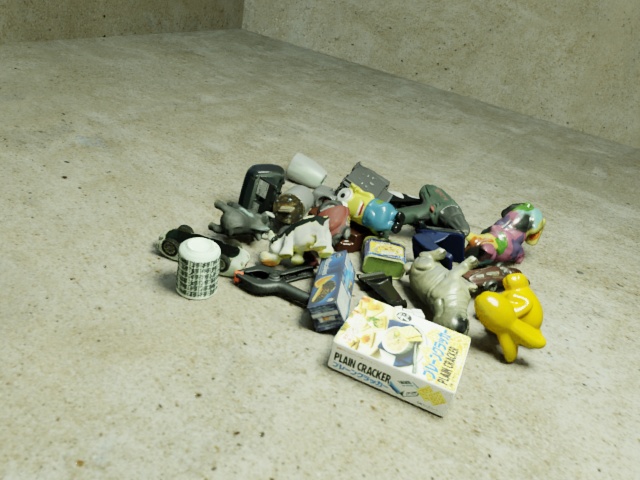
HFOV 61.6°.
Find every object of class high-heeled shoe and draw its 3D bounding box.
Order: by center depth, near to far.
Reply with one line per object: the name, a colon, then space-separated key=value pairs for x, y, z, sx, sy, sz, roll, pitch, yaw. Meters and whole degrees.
high-heeled shoe: x=0.247 y=-0.068 z=1.438 sx=0.145 sy=0.086 sz=0.249 roll=-5 pitch=27 yaw=-23

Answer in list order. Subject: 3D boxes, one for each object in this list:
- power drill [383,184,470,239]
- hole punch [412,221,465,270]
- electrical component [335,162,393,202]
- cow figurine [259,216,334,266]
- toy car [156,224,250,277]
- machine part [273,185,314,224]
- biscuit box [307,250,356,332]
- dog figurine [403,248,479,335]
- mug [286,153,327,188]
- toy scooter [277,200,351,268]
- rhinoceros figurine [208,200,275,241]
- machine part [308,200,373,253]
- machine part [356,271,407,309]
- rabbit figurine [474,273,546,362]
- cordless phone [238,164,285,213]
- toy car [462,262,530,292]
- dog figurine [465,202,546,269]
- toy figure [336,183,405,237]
power drill: x=0.242 y=-0.052 z=1.321 sx=0.207 sy=0.085 sz=0.232 roll=-21 pitch=32 yaw=10
hole punch: x=0.264 y=0.036 z=1.223 sx=0.116 sy=0.142 sz=0.092 roll=10 pitch=53 yaw=24
electrical component: x=0.124 y=-0.132 z=1.427 sx=0.134 sy=0.058 sz=0.115 roll=34 pitch=48 yaw=3
cow figurine: x=-0.055 y=0.000 z=1.147 sx=0.167 sy=0.068 sz=0.098 roll=-13 pitch=63 yaw=21
toy car: x=-0.248 y=0.022 z=1.137 sx=0.202 sy=0.056 sz=0.073 roll=16 pitch=36 yaw=11
machine part: x=-0.062 y=-0.090 z=1.329 sx=0.079 sy=0.079 sz=0.243 roll=13 pitch=12 yaw=4
biscuit box: x=0.026 y=0.096 z=1.076 sx=0.063 sy=0.059 sz=0.203 roll=-15 pitch=23 yaw=16
dog figurine: x=0.231 y=0.119 z=1.097 sx=0.173 sy=0.121 sz=0.190 roll=1 pitch=36 yaw=32
mug: x=-0.031 y=-0.198 z=1.579 sx=0.107 sy=0.080 sz=0.109 roll=31 pitch=28 yaw=11
toy scooter: x=-0.002 y=-0.004 z=1.211 sx=0.184 sy=0.075 sz=0.135 roll=-28 pitch=50 yaw=3
rhinoceros figurine: x=-0.168 y=-0.043 z=1.207 sx=0.112 sy=0.073 sz=0.190 roll=16 pitch=6 yaw=19
machine part: x=0.053 y=-0.037 z=1.340 sx=0.179 sy=0.056 sz=0.179 roll=8 pitch=31 yaw=-5
machine part: x=0.137 y=0.108 z=1.137 sx=0.084 sy=0.039 sz=0.139 roll=1 pitch=29 yaw=-26
rabbit figurine: x=0.358 y=0.152 z=1.047 sx=0.173 sy=0.122 sz=0.162 roll=17 pitch=47 yaw=-48
cordless phone: x=-0.124 y=-0.141 z=1.366 sx=0.089 sy=0.146 sz=0.184 roll=26 pitch=34 yaw=9
toy car: x=0.401 y=0.082 z=1.229 sx=0.202 sy=0.053 sz=0.089 roll=4 pitch=30 yaw=-40
dog figurine: x=0.440 y=-0.010 z=1.316 sx=0.219 sy=0.191 sz=0.109 roll=2 pitch=34 yaw=-47
toy figure: x=0.114 y=-0.064 z=1.271 sx=0.180 sy=0.089 sz=0.082 roll=23 pitch=71 yaw=25
